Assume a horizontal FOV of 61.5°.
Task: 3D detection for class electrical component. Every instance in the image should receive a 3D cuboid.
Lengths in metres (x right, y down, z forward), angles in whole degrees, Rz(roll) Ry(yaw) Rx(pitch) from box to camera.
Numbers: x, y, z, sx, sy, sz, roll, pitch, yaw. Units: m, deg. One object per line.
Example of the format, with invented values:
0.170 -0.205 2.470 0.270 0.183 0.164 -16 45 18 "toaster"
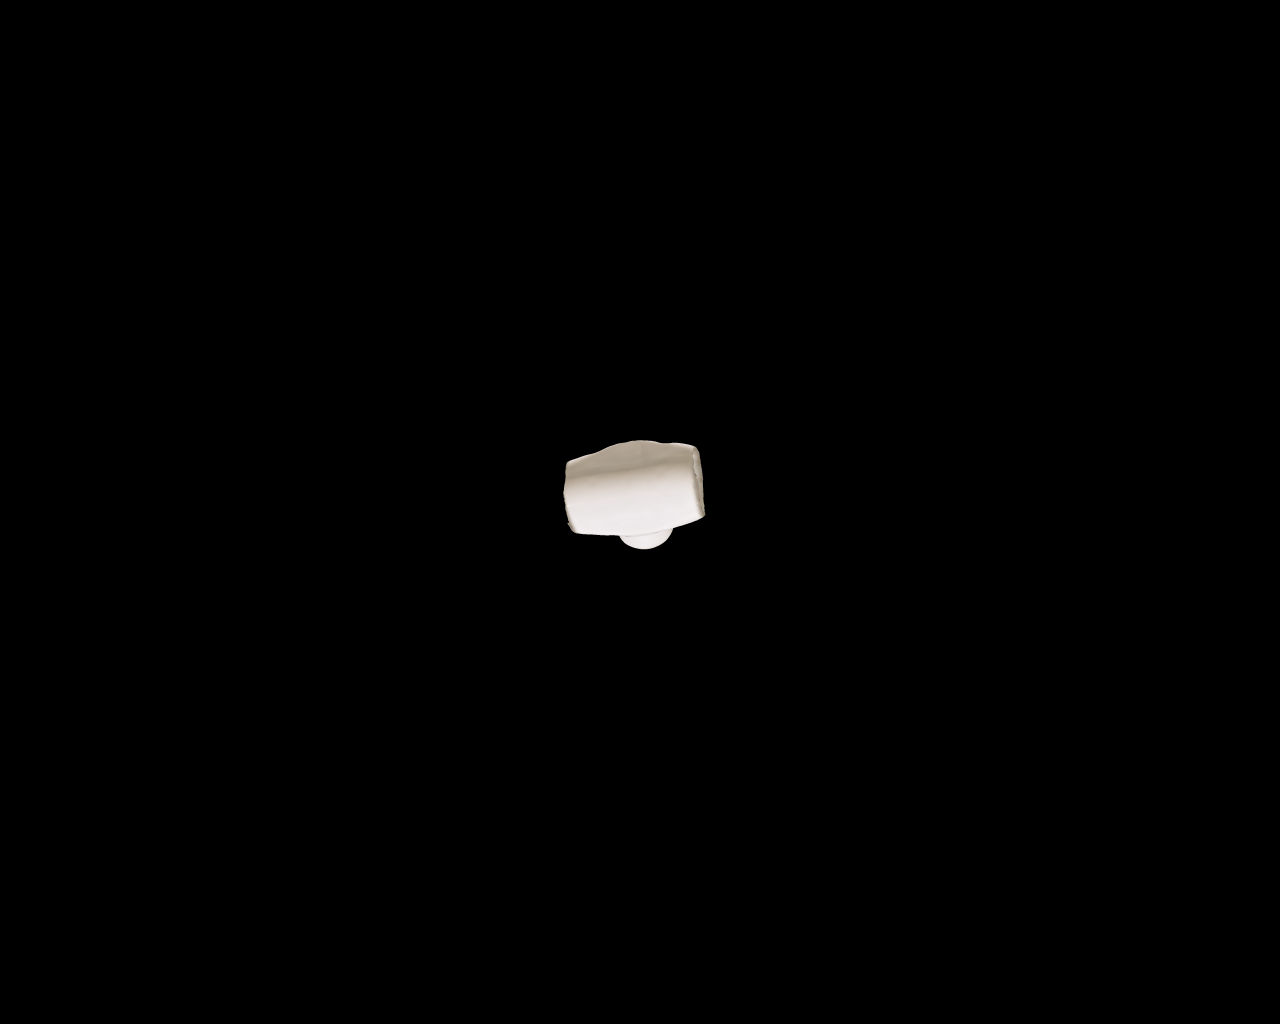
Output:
0.001 -0.003 0.650 0.077 0.044 0.079 -7 -39 9 "electrical component"
